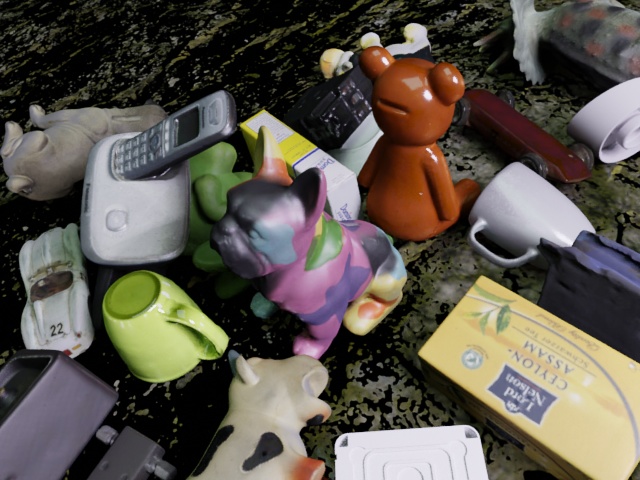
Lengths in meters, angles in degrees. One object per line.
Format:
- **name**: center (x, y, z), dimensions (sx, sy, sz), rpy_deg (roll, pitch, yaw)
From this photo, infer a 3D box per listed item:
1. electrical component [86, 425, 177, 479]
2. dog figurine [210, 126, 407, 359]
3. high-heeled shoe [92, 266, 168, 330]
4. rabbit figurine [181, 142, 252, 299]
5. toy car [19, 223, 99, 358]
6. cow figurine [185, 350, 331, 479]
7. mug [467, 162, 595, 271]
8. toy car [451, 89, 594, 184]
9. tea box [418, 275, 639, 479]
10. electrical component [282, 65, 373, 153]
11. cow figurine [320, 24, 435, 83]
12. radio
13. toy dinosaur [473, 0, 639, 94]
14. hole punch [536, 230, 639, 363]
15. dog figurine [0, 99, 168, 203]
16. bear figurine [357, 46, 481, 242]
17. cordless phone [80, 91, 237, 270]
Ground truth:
- **electrical component**: center (-0.175, 0.205, 0.481), dimensions (0.094, 0.021, 0.063), rpy_deg (19, 57, 26)
- **dog figurine**: center (-0.001, -0.001, 0.476), dimensions (0.191, 0.219, 0.109), rpy_deg (-27, 51, -23)
- **high-heeled shoe**: center (-0.248, -0.008, 0.652), dimensions (0.145, 0.086, 0.249), rpy_deg (0, 51, 28)
- **rabbit figurine**: center (-0.085, -0.022, 0.590), dimensions (0.170, 0.121, 0.159), rpy_deg (14, 61, 27)
- **toy car**: center (-0.302, 0.053, 0.618), dimensions (0.073, 0.056, 0.202), rpy_deg (-24, 49, -8)
- **cow figurine**: center (-0.057, 0.178, 0.441), dimensions (0.127, 0.085, 0.195), rpy_deg (27, 61, 23)
- **mug**: center (0.211, -0.012, 0.542), dimensions (0.109, 0.080, 0.107), rpy_deg (-37, 61, -25)
- **toy car**: center (0.235, -0.122, 0.649), dimensions (0.089, 0.053, 0.202), rpy_deg (-12, 46, -25)
- **tea box**: center (0.177, 0.117, 0.440), dimensions (0.170, 0.068, 0.098), rpy_deg (31, 69, 32)
- **electrical component**: center (0.011, -0.170, 0.708), dimensions (0.115, 0.058, 0.134), rpy_deg (-5, 41, 50)
- **cow figurine**: center (0.085, -0.249, 0.787), dimensions (0.167, 0.068, 0.098), rpy_deg (-11, 54, 5)
- **radio**: center (-0.286, 0.201, 0.445), dimensions (0.131, 0.073, 0.229), rpy_deg (-7, 41, 47)
- **toy dinosaur**: center (0.384, -0.237, 0.679), dimensions (0.192, 0.131, 0.405), rpy_deg (-45, 58, -9)
- **hole punch**: center (0.259, 0.052, 0.458), dimensions (0.092, 0.115, 0.142), rpy_deg (-29, 50, -23)
- **dog figurine**: center (-0.306, -0.122, 0.729), dimensions (0.191, 0.121, 0.172), rpy_deg (-5, 50, 6)
- **bear figurine**: center (0.101, -0.101, 0.549), dimensions (0.120, 0.195, 0.132), rpy_deg (21, 39, 30)
- **cordless phone**: center (-0.144, -0.054, 0.520), dimensions (0.184, 0.088, 0.146), rpy_deg (-20, 63, 33)
